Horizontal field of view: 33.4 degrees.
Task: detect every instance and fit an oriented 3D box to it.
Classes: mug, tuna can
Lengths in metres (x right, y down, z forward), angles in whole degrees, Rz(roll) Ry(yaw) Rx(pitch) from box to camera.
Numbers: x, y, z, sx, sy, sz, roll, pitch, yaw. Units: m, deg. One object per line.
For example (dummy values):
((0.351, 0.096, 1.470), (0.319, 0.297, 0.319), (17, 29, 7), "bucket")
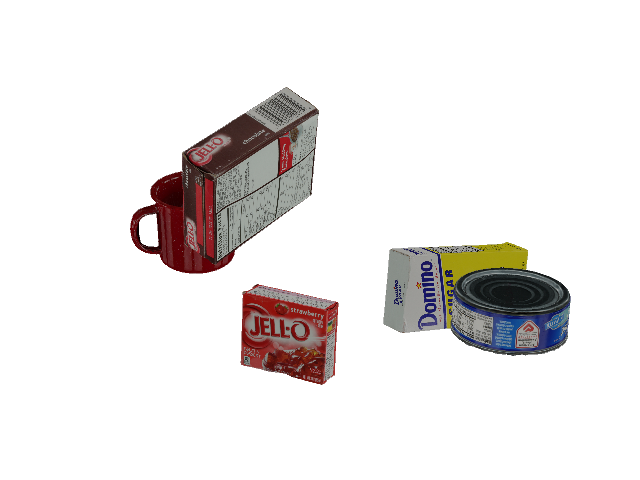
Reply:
((-0.142, -0.016, 1.123), (0.117, 0.081, 0.093), (-12, 32, -22), "mug")
((0.139, 0.050, 0.780), (0.086, 0.034, 0.086), (1, 21, 0), "tuna can")

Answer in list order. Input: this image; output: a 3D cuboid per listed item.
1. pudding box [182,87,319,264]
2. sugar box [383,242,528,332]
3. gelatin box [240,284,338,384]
((-0.052, -0.048, 0.789), (0.039, 0.090, 0.113), (36, 52, 26), "pudding box")
((0.160, 0.054, 1.249), (0.175, 0.093, 0.048), (-4, 14, -33), "sugar box")
((-0.030, 0.086, 0.977), (0.089, 0.073, 0.030), (11, 19, 24), "gelatin box")
